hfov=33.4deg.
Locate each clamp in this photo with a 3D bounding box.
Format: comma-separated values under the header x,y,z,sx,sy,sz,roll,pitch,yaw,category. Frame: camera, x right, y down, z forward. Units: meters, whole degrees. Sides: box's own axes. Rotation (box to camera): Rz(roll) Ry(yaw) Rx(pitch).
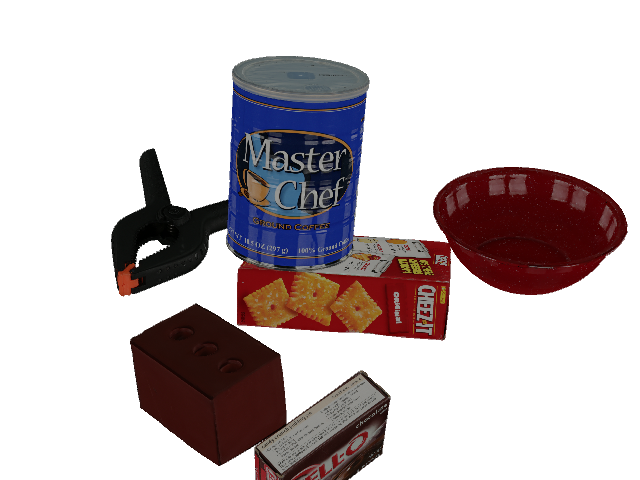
x,y,z,sx,sy,sz,roll,pitch,yaw,category
-0.152,-0.021,1.059,0.165,0.036,0.209,21,41,19,clamp

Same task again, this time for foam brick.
x,y,z,sx,sy,sz,roll,pitch,yaw,category
-0.065,0.082,0.617,0.078,0.051,0.052,26,40,38,foam brick

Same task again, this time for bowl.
x,y,z,sx,sy,sz,roll,pitch,yaw,category
0.175,-0.002,0.911,0.162,0.055,0.162,1,33,-1,bowl

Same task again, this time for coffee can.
x,y,z,sx,sy,sz,roll,pitch,yaw,category
-0.019,-0.061,0.822,0.103,0.140,0.103,4,24,-2,coffee can

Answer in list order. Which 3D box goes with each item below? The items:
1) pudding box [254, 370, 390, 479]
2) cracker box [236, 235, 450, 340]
x,y,z,sx,sy,sz,roll,pitch,yaw,category
0.001,0.165,0.839,0.113,0.090,0.039,-34,60,-27,pudding box
0.030,0.046,1.140,0.214,0.072,0.164,4,15,6,cracker box
